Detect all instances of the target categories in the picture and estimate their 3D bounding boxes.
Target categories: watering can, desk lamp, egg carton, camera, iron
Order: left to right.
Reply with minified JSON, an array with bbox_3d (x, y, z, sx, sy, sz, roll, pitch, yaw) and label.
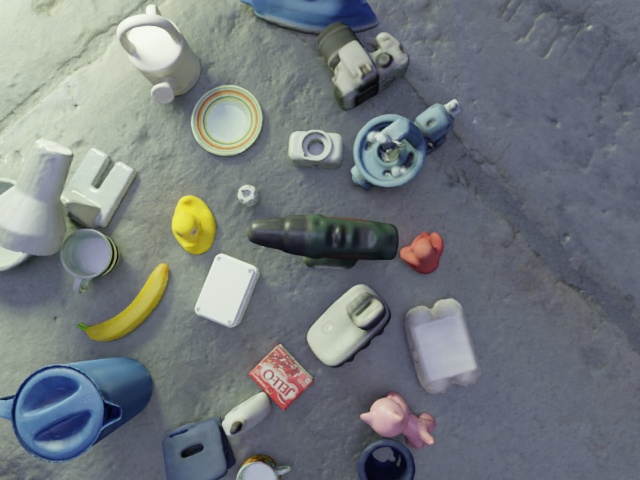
[{"bbox_3d":[-0.435,-0.074,0.953,0.118,0.213,0.203,28,86,5],"label":"desk lamp"},{"bbox_3d":[-0.274,-0.322,0.981,0.101,0.194,0.173,-33,83,-1],"label":"watering can"},{"bbox_3d":[-0.017,-0.450,1.009,0.258,0.141,0.119,17,85,4],"label":"iron"},{"bbox_3d":[0.067,-0.328,1.013,0.143,0.101,0.137,-32,84,-1],"label":"camera"},{"bbox_3d":[0.205,0.180,0.971,0.107,0.069,0.150,-17,84,1],"label":"egg carton"}]

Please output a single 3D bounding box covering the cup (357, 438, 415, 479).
[{"bbox_3d":[0.116,0.376,0.943,0.092,0.095,0.117,-40,84,-2],"label":"cup"}]

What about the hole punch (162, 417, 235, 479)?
[{"bbox_3d":[-0.209,0.360,0.961,0.108,0.091,0.101,-21,84,0],"label":"hole punch"}]

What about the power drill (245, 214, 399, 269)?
[{"bbox_3d":[0.009,0.003,0.928,0.229,0.208,0.076,2,84,3],"label":"power drill"}]

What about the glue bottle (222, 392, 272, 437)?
[{"bbox_3d":[-0.124,0.289,0.923,0.078,0.173,0.037,-30,83,0],"label":"glue bottle"}]

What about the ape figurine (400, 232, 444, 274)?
[{"bbox_3d":[0.177,0.020,0.978,0.078,0.092,0.076,-7,84,2],"label":"ape figurine"}]

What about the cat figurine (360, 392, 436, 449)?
[{"bbox_3d":[0.132,0.299,0.938,0.127,0.118,0.067,31,86,5],"label":"cat figurine"}]

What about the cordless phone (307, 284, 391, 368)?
[{"bbox_3d":[0.048,0.141,0.924,0.094,0.185,0.147,44,88,6],"label":"cordless phone"}]

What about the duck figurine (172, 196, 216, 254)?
[{"bbox_3d":[-0.229,-0.029,1.004,0.077,0.086,0.104,-10,84,2],"label":"duck figurine"}]

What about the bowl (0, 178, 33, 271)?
[{"bbox_3d":[-0.560,-0.024,1.024,0.167,0.075,0.167,0,84,3],"label":"bowl"}]

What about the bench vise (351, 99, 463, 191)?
[{"bbox_3d":[0.136,-0.178,0.935,0.121,0.220,0.207,38,87,6],"label":"bench vise"}]
